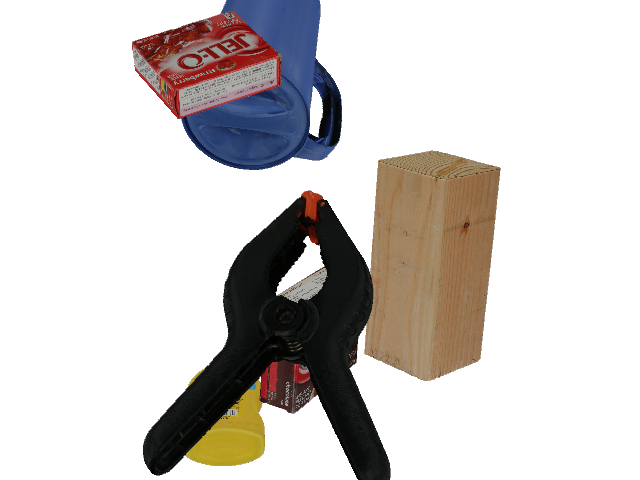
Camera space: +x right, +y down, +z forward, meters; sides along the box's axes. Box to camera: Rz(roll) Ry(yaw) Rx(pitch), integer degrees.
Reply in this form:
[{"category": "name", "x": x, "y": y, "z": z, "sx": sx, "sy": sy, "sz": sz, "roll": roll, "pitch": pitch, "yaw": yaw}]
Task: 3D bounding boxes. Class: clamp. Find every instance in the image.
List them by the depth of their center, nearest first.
[{"category": "clamp", "x": -0.007, "y": 0.054, "z": 0.545, "sx": 0.120, "sy": 0.171, "sz": 0.039, "roll": 15, "pitch": -28, "yaw": 9}]

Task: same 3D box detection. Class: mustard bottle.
[{"category": "mustard bottle", "x": -0.120, "y": 0.203, "z": 1.336, "sx": 0.096, "sy": 0.058, "sz": 0.191, "roll": -3, "pitch": 26, "yaw": -4}]

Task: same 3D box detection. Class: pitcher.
[{"category": "pitcher", "x": -0.055, "y": -0.193, "z": 1.163, "sx": 0.145, "sy": 0.149, "sz": 0.242, "roll": -6, "pitch": 40, "yaw": 14}]

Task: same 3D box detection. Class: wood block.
[{"category": "wood block", "x": 0.111, "y": 0.023, "z": 1.075, "sx": 0.090, "sy": 0.206, "sz": 0.090, "roll": -13, "pitch": 24, "yaw": -43}]

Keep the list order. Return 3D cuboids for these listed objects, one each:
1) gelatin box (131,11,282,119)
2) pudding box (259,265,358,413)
[{"category": "gelatin box", "x": -0.084, "y": -0.131, "z": 0.788, "sx": 0.089, "sy": 0.030, "sz": 0.073, "roll": -23, "pitch": 48, "yaw": -23}, {"category": "pudding box", "x": -0.006, "y": 0.078, "z": 0.884, "sx": 0.039, "sy": 0.090, "sz": 0.113, "roll": 15, "pitch": 24, "yaw": 24}]
